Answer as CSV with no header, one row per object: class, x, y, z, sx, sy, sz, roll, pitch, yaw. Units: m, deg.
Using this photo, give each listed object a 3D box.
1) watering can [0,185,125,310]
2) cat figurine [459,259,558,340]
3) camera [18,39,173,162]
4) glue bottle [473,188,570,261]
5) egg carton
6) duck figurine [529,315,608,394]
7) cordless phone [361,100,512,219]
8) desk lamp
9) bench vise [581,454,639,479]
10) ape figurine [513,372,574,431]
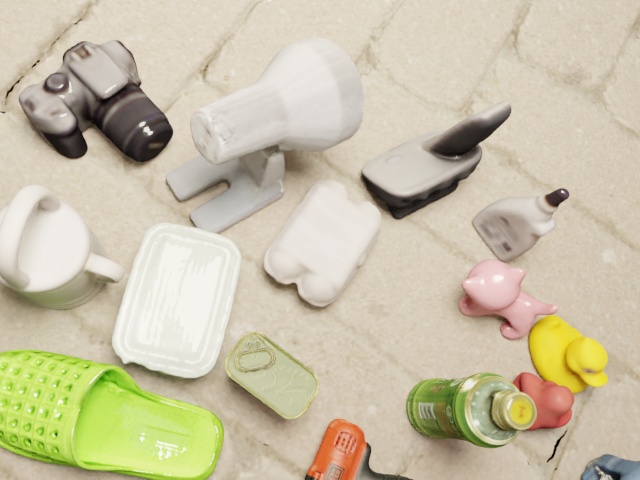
watering can,-0.291,0.007,0.580,0.173,0.194,0.101,-3,75,-11
cat figurine,0.227,0.066,0.703,0.128,0.117,0.067,25,72,-3
camera,-0.255,-0.154,0.680,0.137,0.100,0.143,45,72,4
glue bottle,0.253,-0.028,0.705,0.037,0.173,0.078,-32,82,-17
egg carton,0.006,0.003,0.704,0.107,0.069,0.150,33,71,0
duck figurine,0.318,0.141,0.716,0.078,0.086,0.104,-25,80,-16
cordless phone,0.141,-0.109,0.699,0.148,0.185,0.094,-31,82,-17
desk lamp,-0.067,-0.111,0.645,0.203,0.213,0.118,-33,83,-17
bench vise,0.332,0.302,0.604,0.121,0.219,0.207,32,72,-1
ape figurine,0.271,0.195,0.689,0.076,0.092,0.078,-25,80,-16
